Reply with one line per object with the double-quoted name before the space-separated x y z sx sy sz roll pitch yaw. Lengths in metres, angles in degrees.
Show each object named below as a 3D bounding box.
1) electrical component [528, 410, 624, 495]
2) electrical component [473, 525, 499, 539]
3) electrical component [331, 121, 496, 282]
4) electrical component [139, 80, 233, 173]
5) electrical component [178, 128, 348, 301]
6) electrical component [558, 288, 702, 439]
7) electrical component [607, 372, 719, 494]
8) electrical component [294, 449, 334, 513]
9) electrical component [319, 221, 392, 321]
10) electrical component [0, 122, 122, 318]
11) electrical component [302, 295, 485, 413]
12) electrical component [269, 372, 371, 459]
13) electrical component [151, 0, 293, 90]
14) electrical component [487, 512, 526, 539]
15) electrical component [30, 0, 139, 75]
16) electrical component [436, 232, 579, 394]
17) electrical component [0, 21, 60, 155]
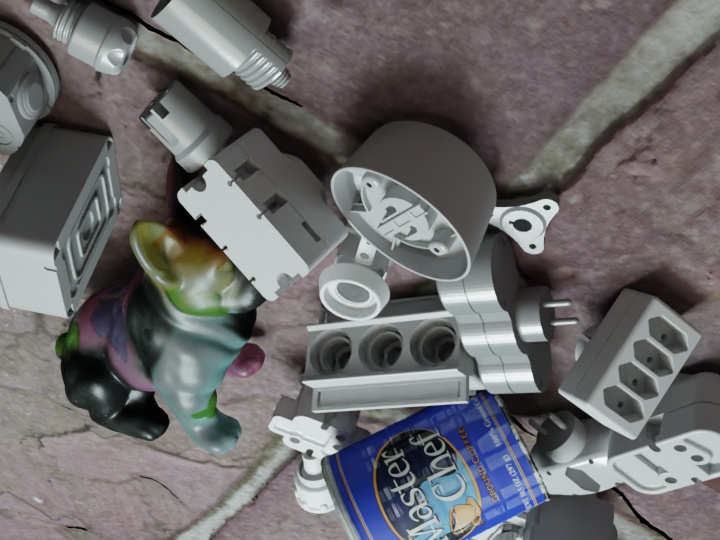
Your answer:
"electrical component" 0.163 0.134 0.827 0.079 0.043 0.077 40 136 -24
"electrical component" 0.083 0.181 0.909 0.100 0.048 0.099 19 141 -2
"electrical component" 0.032 -0.039 0.649 0.099 0.064 0.099 22 144 17
"electrical component" -0.109 -0.090 0.670 0.046 0.040 0.040 44 134 -20
"electrical component" -0.058 -0.037 0.673 0.089 0.055 0.050 49 135 -4
"electrical component" 0.169 0.058 0.718 0.047 0.083 0.076 35 176 -21
"electrical component" 0.227 0.113 0.766 0.054 0.059 0.095 37 137 -22
"electrical component" -0.038 0.183 0.961 0.048 0.048 0.062 4 132 17
"electrical component" 0.000 0.000 0.720 0.048 0.055 0.066 19 141 -1
"electrical component" -0.206 -0.034 0.713 0.057 0.113 0.078 11 141 4
"electrical component" 0.028 0.064 0.777 0.121 0.078 0.063 -8 157 28
"electrical component" -0.027 0.112 0.862 0.078 0.057 0.058 22 141 -5
"electrical component" -0.072 -0.131 0.603 0.081 0.043 0.043 38 137 -24
"electrical component" 0.135 0.249 0.957 0.042 0.063 0.081 20 141 -4
"electrical component" -0.164 -0.142 0.632 0.061 0.035 0.035 28 140 -8
"electrical component" 0.108 0.030 0.718 0.074 0.052 0.138 -5 136 26
"electrical component" -0.236 -0.115 0.678 0.080 0.051 0.080 11 141 9
